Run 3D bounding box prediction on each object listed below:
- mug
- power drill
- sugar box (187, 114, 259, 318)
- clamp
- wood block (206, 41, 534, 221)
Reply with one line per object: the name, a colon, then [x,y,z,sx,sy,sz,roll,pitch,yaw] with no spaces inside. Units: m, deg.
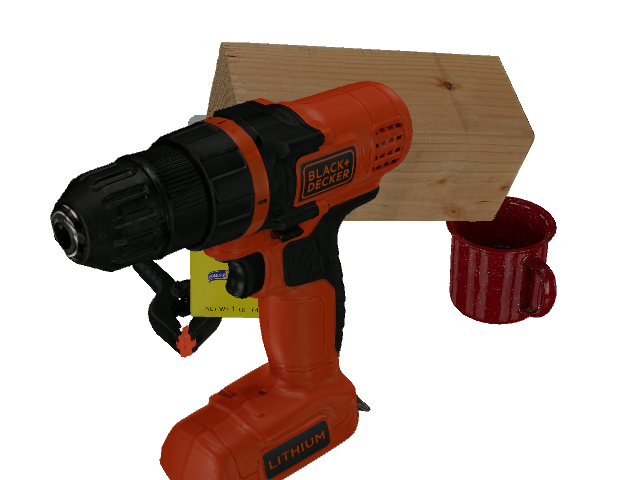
mug: [0.161,0.024,0.919,0.093,0.081,0.117,-20,36,-26]
power drill: [-0.035,0.029,0.486,0.184,0.188,0.057,-22,40,-38]
sugar box: [-0.069,-0.021,0.941,0.093,0.176,0.048,0,15,2]
clamp: [-0.135,0.056,1.150,0.120,0.039,0.171,-15,40,-6]
wood block: [0.030,-0.074,0.751,0.205,0.091,0.090,0,-40,-17]
